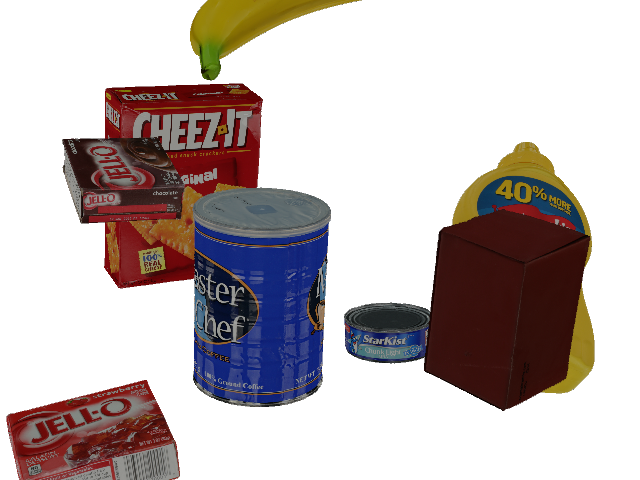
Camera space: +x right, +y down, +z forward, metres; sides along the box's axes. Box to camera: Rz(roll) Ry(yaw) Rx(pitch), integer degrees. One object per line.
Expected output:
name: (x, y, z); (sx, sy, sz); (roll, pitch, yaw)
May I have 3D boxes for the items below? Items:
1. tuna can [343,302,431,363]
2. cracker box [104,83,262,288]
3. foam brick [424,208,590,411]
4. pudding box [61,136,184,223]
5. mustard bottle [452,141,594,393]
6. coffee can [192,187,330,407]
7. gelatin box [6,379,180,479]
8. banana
tuna can: (0.065, 0.087, 1.011); (0.086, 0.034, 0.086); (-1, 13, 0)
cracker box: (-0.154, -0.062, 1.193); (0.164, 0.214, 0.072); (-6, 25, -26)
foam brick: (0.087, 0.031, 0.509); (0.052, 0.078, 0.051); (-16, 30, -41)
pudding box: (-0.179, -0.056, 0.954); (0.089, 0.039, 0.114); (-2, 26, -22)
mustard bottle: (0.136, 0.006, 0.723); (0.096, 0.191, 0.058); (17, -40, -6)
coffee can: (-0.046, 0.041, 0.813); (0.103, 0.140, 0.103); (2, 19, -1)
gelatin box: (-0.135, 0.120, 0.630); (0.089, 0.030, 0.073); (-12, 26, -18)
banana: (-0.006, -0.147, 0.648); (0.197, 0.070, 0.037); (-29, -28, -25)
